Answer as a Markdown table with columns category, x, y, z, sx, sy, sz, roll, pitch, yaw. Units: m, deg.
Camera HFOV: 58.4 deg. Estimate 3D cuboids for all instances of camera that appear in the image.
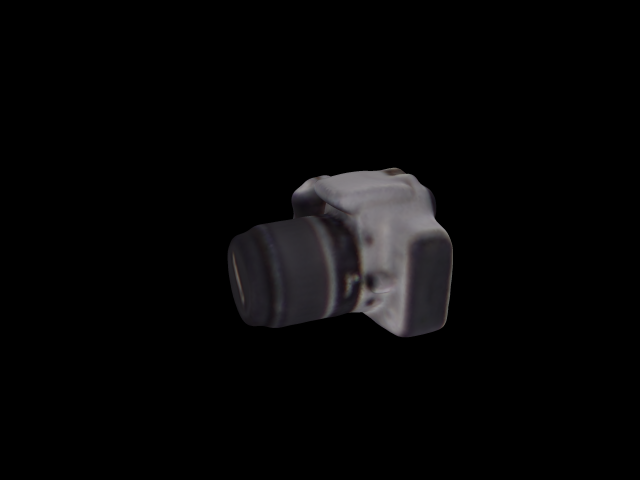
| category | x | y | z | sx | sy | sz | roll | pitch | yaw |
| --- | --- | --- | --- | --- | --- | --- | --- | --- | --- |
| camera | 0.004 | 0.001 | 0.400 | 0.137 | 0.101 | 0.142 | -9 | 23 | -22 |
